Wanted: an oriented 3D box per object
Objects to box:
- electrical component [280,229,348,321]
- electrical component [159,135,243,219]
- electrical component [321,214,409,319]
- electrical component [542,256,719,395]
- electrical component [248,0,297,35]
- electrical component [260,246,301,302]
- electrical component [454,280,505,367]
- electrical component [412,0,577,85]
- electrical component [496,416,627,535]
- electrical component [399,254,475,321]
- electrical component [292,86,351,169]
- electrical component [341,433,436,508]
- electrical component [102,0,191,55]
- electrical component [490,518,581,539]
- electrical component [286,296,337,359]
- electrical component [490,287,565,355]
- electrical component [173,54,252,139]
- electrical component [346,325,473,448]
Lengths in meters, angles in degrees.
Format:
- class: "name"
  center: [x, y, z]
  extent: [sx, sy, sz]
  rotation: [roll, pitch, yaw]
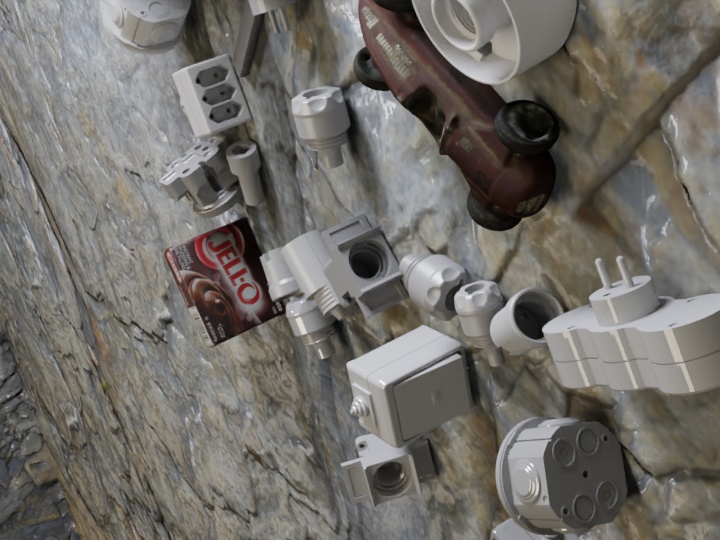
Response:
- class: "electrical component"
  center: [-0.034, 0.009, 0.974]
  extent: [0.081, 0.043, 0.043]
  rotation: [60, 154, 10]
- class: "electrical component"
  center: [-0.155, -0.090, 1.087]
  extent: [0.058, 0.078, 0.057]
  rotation: [25, 152, 54]
- class: "electrical component"
  center: [0.000, 0.000, 0.904]
  extent: [0.081, 0.042, 0.064]
  rotation: [62, 156, 7]
- class: "electrical component"
  center: [0.156, 0.027, 0.619]
  extent: [0.138, 0.052, 0.073]
  rotation: [-8, 105, 64]
- class: "electrical component"
  center: [-0.072, -0.223, 0.839]
  extent: [0.077, 0.044, 0.079]
  rotation: [10, 121, 60]
- class: "electrical component"
  center: [-0.074, 0.003, 1.051]
  extent: [0.040, 0.040, 0.046]
  rotation: [-32, 77, 64]
- class: "electrical component"
  center: [0.091, 0.040, 0.775]
  extent: [0.035, 0.035, 0.061]
  rotation: [12, 124, 59]
- class: "electrical component"
  center: [0.077, -0.160, 0.620]
  extent: [0.099, 0.064, 0.099]
  rotation: [44, 159, 21]
- class: "electrical component"
  center: [0.136, 0.138, 0.726]
  extent: [0.051, 0.080, 0.080]
  rotation: [-21, 94, 59]
- class: "electrical component"
  center: [0.054, 0.008, 0.807]
  extent: [0.062, 0.043, 0.043]
  rotation: [36, 142, 48]
- class: "electrical component"
  center: [-0.028, -0.112, 0.857]
  extent: [0.043, 0.043, 0.062]
  rotation: [24, 134, 54]
- class: "electrical component"
  center: [0.024, 0.177, 0.984]
  extent: [0.063, 0.081, 0.042]
  rotation: [-117, 13, -67]
- class: "electrical component"
  center: [-0.202, -0.250, 1.024]
  extent: [0.080, 0.080, 0.051]
  rotation: [59, 148, 12]
- class: "electrical component"
  center: [0.134, 0.228, 0.828]
  extent: [0.061, 0.061, 0.096]
  rotation: [45, 148, 35]
- class: "electrical component"
  center: [-0.043, 0.054, 1.031]
  extent: [0.043, 0.043, 0.062]
  rotation: [-7, 107, 63]
- class: "electrical component"
  center: [0.112, 0.036, 0.728]
  extent: [0.040, 0.040, 0.046]
  rotation: [61, 160, 8]
- class: "electrical component"
  center: [-0.149, -0.164, 1.034]
  extent: [0.077, 0.047, 0.065]
  rotation: [1, 113, 62]
- class: "electrical component"
  center: [0.037, 0.096, 0.853]
  extent: [0.061, 0.096, 0.061]
  rotation: [25, 133, 53]
